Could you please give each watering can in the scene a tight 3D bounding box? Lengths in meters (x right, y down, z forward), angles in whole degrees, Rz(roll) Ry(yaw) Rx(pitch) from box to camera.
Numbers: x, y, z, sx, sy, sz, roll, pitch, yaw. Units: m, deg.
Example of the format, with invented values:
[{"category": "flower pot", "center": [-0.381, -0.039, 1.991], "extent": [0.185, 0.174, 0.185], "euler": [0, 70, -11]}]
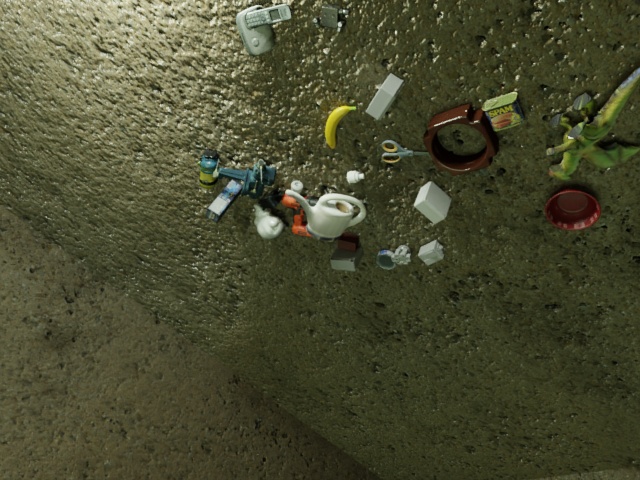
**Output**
[{"category": "watering can", "center": [0.006, -0.100, 1.987], "extent": [0.347, 0.106, 0.219], "euler": [9, 134, -20]}]

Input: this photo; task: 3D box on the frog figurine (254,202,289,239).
[{"category": "frog figurine", "center": [-0.226, -0.082, 2.179], "extent": [0.138, 0.124, 0.156], "euler": [15, 151, 42]}]

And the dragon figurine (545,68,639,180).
[{"category": "dragon figurine", "center": [0.807, -0.297, 1.470], "extent": [0.241, 0.125, 0.403], "euler": [24, 142, -21]}]
